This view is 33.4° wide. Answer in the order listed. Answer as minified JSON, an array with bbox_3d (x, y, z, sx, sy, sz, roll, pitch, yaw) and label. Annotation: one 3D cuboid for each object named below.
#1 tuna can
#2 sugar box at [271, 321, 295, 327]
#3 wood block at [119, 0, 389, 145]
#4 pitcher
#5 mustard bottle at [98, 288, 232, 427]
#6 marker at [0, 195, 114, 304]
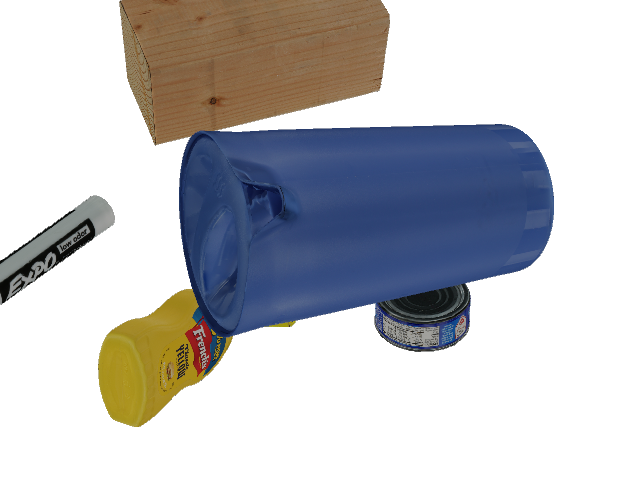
[{"bbox_3d":[0.091,0.059,0.952,0.086,0.034,0.086,-2,34,1],"label":"tuna can"},{"bbox_3d":[-0.045,0.002,1.214,0.048,0.176,0.093,0,17,10],"label":"sugar box"},{"bbox_3d":[-0.056,-0.163,0.906,0.205,0.090,0.091,-16,-35,-16],"label":"wood block"},{"bbox_3d":[0.028,-0.015,0.738,0.242,0.145,0.149,-7,34,-24],"label":"pitcher"},{"bbox_3d":[-0.138,0.101,1.053,0.058,0.096,0.191,10,23,26],"label":"mustard bottle"},{"bbox_3d":[-0.150,0.015,0.530,0.020,0.020,0.120,0,31,42],"label":"marker"}]
